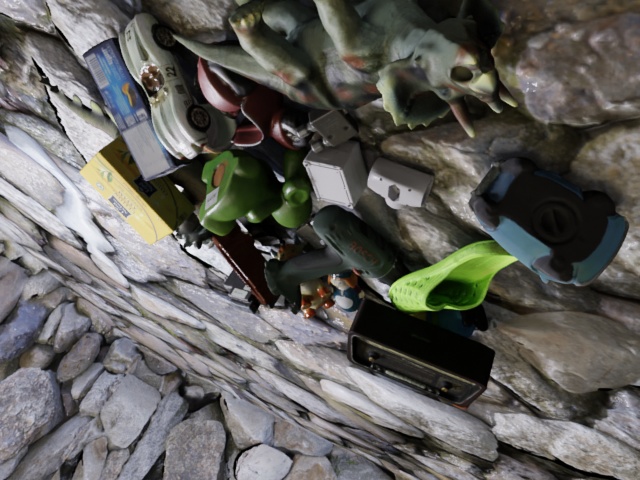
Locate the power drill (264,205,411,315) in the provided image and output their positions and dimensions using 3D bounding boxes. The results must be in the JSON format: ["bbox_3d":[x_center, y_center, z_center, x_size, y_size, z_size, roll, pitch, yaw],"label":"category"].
[{"bbox_3d":[0.027,0.053,0.904,0.207,0.086,0.231,-22,132,25],"label":"power drill"}]

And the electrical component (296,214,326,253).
[{"bbox_3d":[-0.003,-0.003,0.957,0.078,0.045,0.102,39,152,-19],"label":"electrical component"}]

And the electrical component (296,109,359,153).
[{"bbox_3d":[0.019,-0.147,0.682,0.094,0.021,0.063,-26,143,24],"label":"electrical component"}]

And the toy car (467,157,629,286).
[{"bbox_3d":[0.248,-0.016,0.614,0.162,0.109,0.103,33,173,16],"label":"toy car"}]

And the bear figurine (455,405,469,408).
[{"bbox_3d":[0.208,0.228,1.053,0.196,0.120,0.131,11,151,38],"label":"bear figurine"}]

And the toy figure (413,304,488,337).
[{"bbox_3d":[0.209,0.140,0.944,0.082,0.089,0.180,44,143,-14],"label":"toy figure"}]

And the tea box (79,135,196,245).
[{"bbox_3d":[-0.302,-0.082,0.893,0.169,0.068,0.098,48,139,-16],"label":"tea box"}]

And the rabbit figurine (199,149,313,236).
[{"bbox_3d":[-0.077,-0.079,0.821,0.170,0.121,0.159,18,140,-35],"label":"rabbit figurine"}]

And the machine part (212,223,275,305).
[{"bbox_3d":[-0.137,0.047,1.038,0.179,0.056,0.179,48,167,15],"label":"machine part"}]

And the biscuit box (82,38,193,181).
[{"bbox_3d":[-0.268,-0.192,0.794,0.059,0.063,0.202,-22,98,17],"label":"biscuit box"}]

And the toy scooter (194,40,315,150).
[{"bbox_3d":[-0.103,-0.181,0.730,0.183,0.075,0.135,40,153,-27],"label":"toy scooter"}]

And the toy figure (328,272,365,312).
[{"bbox_3d":[0.049,0.084,1.043,0.064,0.058,0.154,-16,139,4],"label":"toy figure"}]

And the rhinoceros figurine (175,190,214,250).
[{"bbox_3d":[-0.246,-0.032,1.085,0.073,0.112,0.190,23,172,6],"label":"rhinoceros figurine"}]

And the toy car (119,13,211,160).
[{"bbox_3d":[-0.214,-0.208,0.741,0.073,0.056,0.201,-18,95,45],"label":"toy car"}]

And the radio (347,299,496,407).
[{"bbox_3d":[0.160,0.192,0.900,0.230,0.073,0.131,22,148,11],"label":"radio"}]

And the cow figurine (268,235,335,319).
[{"bbox_3d":[-0.034,0.073,1.065,0.127,0.085,0.194,58,176,21],"label":"cow figurine"}]

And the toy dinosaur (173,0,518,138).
[{"bbox_3d":[0.018,-0.189,0.550,0.405,0.131,0.192,10,146,48],"label":"toy dinosaur"}]

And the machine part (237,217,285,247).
[{"bbox_3d":[-0.134,-0.033,1.054,0.138,0.039,0.084,46,156,-29],"label":"machine part"}]

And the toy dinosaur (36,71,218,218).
[{"bbox_3d":[-0.287,-0.158,0.938,0.472,0.105,0.198,23,143,9],"label":"toy dinosaur"}]

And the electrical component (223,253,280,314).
[{"bbox_3d":[-0.138,0.091,1.163,0.115,0.134,0.058,13,150,34],"label":"electrical component"}]
